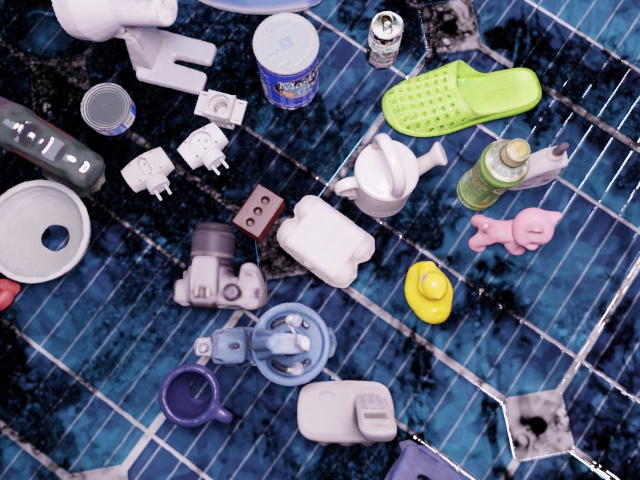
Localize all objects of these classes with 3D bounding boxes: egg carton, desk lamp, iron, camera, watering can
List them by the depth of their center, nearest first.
[{"bbox_3d":[0.109,-0.109,0.893,0.173,0.194,0.101,-39,82,-7],"label":"watering can"},{"bbox_3d":[-0.157,0.042,0.911,0.143,0.101,0.137,2,80,0],"label":"camera"},{"bbox_3d":[-0.291,-0.347,0.921,0.203,0.213,0.118,14,80,2],"label":"desk lamp"},{"bbox_3d":[0.009,0.003,0.935,0.150,0.069,0.107,36,81,6],"label":"egg carton"},{"bbox_3d":[-0.100,-0.474,0.982,0.258,0.141,0.118,-10,80,-2],"label":"iron"}]

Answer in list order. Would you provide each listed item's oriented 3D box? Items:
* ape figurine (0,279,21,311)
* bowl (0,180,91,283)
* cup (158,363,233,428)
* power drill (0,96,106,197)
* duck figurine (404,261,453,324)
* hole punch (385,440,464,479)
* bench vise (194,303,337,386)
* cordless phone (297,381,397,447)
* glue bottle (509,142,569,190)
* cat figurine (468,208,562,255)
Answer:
[{"bbox_3d":[-0.535,0.080,0.904,0.076,0.092,0.078,-37,82,-6],"label":"ape figurine"},{"bbox_3d":[-0.444,-0.009,0.930,0.167,0.075,0.167,0,80,0],"label":"bowl"},{"bbox_3d":[-0.179,0.241,0.878,0.117,0.095,0.092,29,81,5],"label":"cup"},{"bbox_3d":[-0.427,-0.142,0.886,0.229,0.208,0.076,28,81,4],"label":"power drill"},{"bbox_3d":[0.179,0.081,0.915,0.077,0.086,0.104,-14,80,-3],"label":"duck figurine"},{"bbox_3d":[0.155,0.369,0.861,0.108,0.091,0.101,32,81,5],"label":"hole punch"},{"bbox_3d":[-0.077,0.164,0.829,0.207,0.220,0.121,-20,80,-4],"label":"bench vise"},{"bbox_3d":[0.040,0.257,0.831,0.147,0.185,0.094,-3,80,-1],"label":"cordless phone"},{"bbox_3d":[0.355,-0.121,0.908,0.078,0.173,0.037,-8,80,-2],"label":"glue bottle"},{"bbox_3d":[0.314,-0.018,0.917,0.128,0.118,0.067,3,80,0],"label":"cat figurine"}]
